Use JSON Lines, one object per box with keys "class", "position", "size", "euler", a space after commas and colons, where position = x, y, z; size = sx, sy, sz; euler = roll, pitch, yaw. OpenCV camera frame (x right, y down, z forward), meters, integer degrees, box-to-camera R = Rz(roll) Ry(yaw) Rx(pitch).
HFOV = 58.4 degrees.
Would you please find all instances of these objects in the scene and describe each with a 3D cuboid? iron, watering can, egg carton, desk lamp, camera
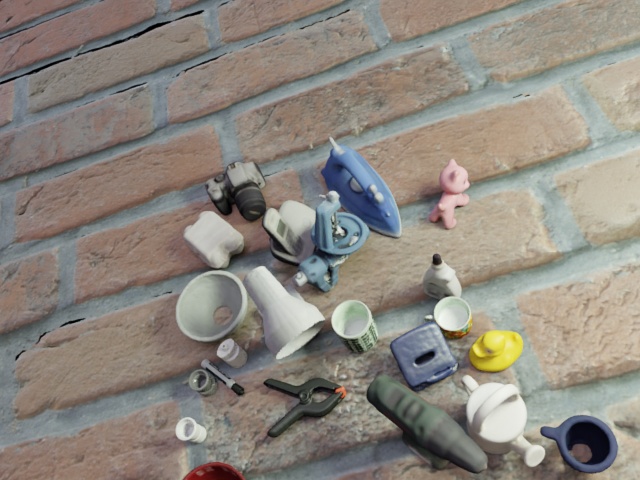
{"class": "iron", "position": [0.098, -0.124, 1.301], "size": [0.119, 0.142, 0.257], "euler": [-36, 58, -6]}
{"class": "watering can", "position": [0.305, 0.300, 0.971], "size": [0.172, 0.194, 0.101], "euler": [26, 71, 27]}
{"class": "egg carton", "position": [-0.257, -0.001, 1.372], "size": [0.150, 0.069, 0.107], "euler": [36, 75, 29]}
{"class": "desk lamp", "position": [-0.073, 0.151, 1.149], "size": [0.118, 0.214, 0.202], "euler": [-37, 58, -7]}
{"class": "camera", "position": [-0.198, -0.113, 1.401], "size": [0.143, 0.101, 0.136], "euler": [-26, 58, 0]}

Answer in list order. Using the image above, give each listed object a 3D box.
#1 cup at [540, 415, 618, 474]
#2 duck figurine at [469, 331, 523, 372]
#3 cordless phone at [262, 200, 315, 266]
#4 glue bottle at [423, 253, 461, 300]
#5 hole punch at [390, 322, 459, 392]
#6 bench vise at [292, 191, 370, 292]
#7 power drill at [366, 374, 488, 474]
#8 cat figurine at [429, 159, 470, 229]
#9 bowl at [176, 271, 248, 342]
{"class": "cup", "position": [0.430, 0.347, 0.967], "size": [0.117, 0.095, 0.092], "euler": [11, 65, 21]}
{"class": "duck figurine", "position": [0.333, 0.200, 1.084], "size": [0.104, 0.086, 0.077], "euler": [-22, 58, 3]}
{"class": "cordless phone", "position": [-0.071, -0.038, 1.273], "size": [0.094, 0.185, 0.147], "euler": [1, 62, 17]}
{"class": "glue bottle", "position": [0.238, 0.071, 1.132], "size": [0.078, 0.173, 0.037], "euler": [21, 69, 25]}
{"class": "hole punch", "position": [0.202, 0.225, 1.103], "size": [0.108, 0.091, 0.101], "euler": [-27, 58, 0]}
{"class": "bench vise", "position": [0.022, 0.007, 1.201], "size": [0.121, 0.220, 0.207], "euler": [16, 66, 23]}
{"class": "power drill", "position": [0.186, 0.327, 0.980], "size": [0.228, 0.209, 0.076], "euler": [32, 74, 29]}
{"class": "cat figurine", "position": [0.285, -0.108, 1.253], "size": [0.067, 0.118, 0.128], "euler": [21, 69, 25]}
{"class": "bowl", "position": [-0.230, 0.157, 1.272], "size": [0.167, 0.075, 0.167], "euler": [-7, 60, 12]}
